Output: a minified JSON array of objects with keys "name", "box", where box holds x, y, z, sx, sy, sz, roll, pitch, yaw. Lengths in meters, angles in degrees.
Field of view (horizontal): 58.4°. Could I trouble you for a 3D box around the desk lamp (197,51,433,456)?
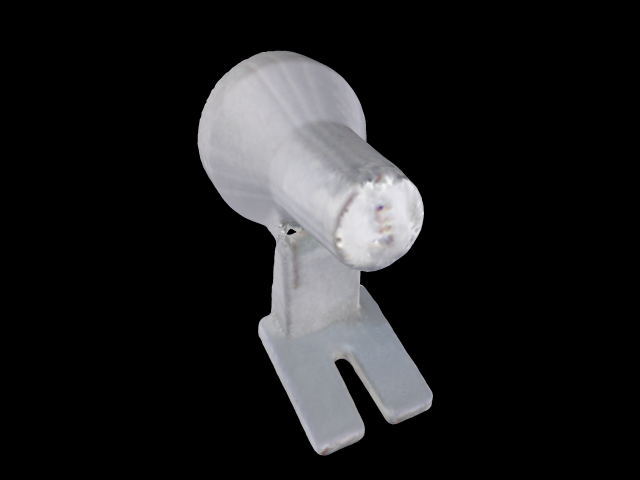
[{"name":"desk lamp","box":[0.004,0.001,0.400,0.118,0.214,0.202,-20,50,-17]}]
